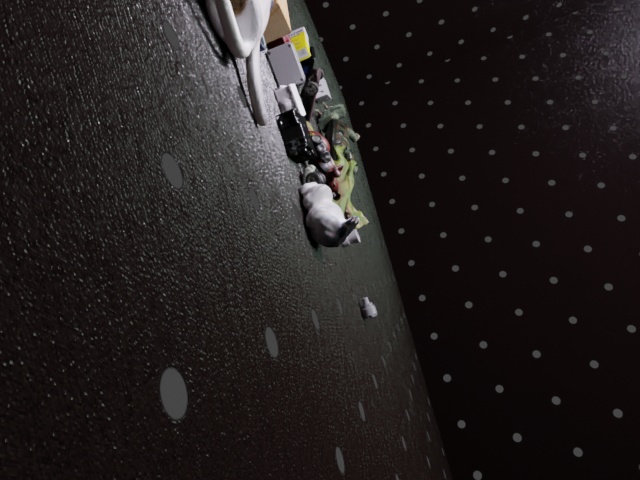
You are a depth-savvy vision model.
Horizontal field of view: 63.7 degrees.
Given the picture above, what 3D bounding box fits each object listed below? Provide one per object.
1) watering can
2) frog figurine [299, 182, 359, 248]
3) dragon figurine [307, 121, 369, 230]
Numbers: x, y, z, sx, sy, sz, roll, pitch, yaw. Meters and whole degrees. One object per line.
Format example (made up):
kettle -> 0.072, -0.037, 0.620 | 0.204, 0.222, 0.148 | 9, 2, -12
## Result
watering can -> -0.144, -0.413, 0.991 | 0.230, 0.104, 0.339 | -83, 165, -47
frog figurine -> 0.004, -0.061, 1.209 | 0.160, 0.120, 0.139 | 35, 26, 11
dragon figurine -> 0.046, -0.154, 1.549 | 0.404, 0.121, 0.248 | 39, 40, -52
